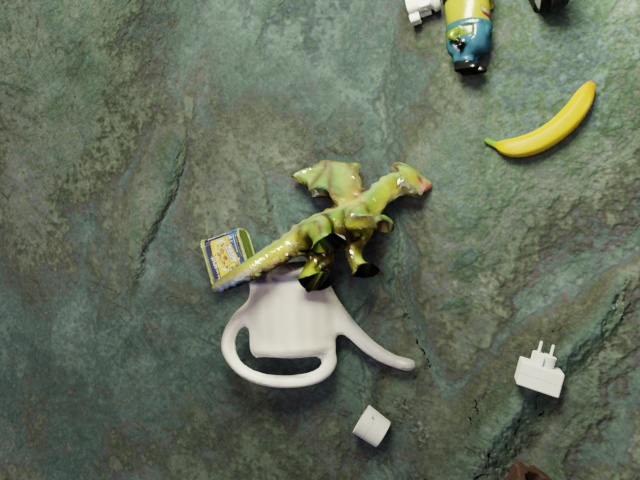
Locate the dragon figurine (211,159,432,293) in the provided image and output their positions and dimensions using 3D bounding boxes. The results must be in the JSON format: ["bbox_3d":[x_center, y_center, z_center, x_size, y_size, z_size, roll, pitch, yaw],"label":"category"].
[{"bbox_3d":[0.003,-0.046,0.920,0.410,0.119,0.249,-12,46,4],"label":"dragon figurine"}]

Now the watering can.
[{"bbox_3d":[-0.009,0.149,0.938,0.347,0.103,0.226,-4,83,3],"label":"watering can"}]
